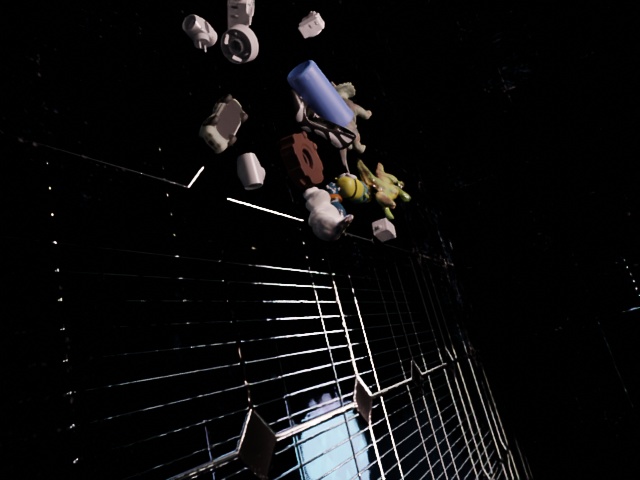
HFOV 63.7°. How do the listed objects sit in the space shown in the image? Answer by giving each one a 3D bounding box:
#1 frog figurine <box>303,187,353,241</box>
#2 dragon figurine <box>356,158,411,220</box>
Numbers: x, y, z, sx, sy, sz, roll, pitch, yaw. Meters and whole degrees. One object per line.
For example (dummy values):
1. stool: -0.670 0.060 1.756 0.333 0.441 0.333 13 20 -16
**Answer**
1. frog figurine: 0.004 -0.074 1.479 0.160 0.120 0.139 34 31 10
2. dragon figurine: 0.220 -0.232 1.956 0.121 0.420 0.239 -36 -50 16
